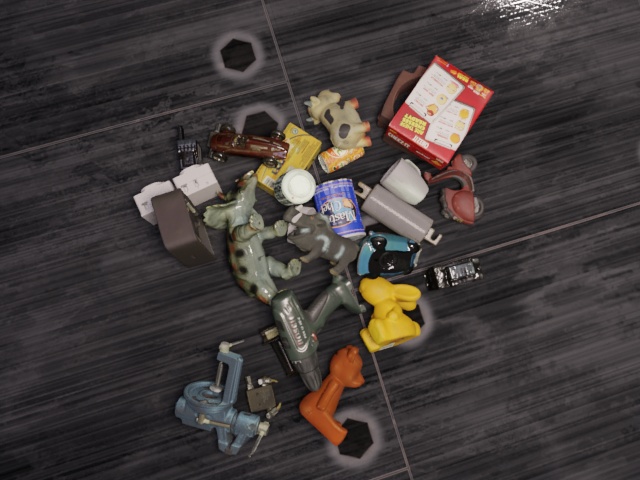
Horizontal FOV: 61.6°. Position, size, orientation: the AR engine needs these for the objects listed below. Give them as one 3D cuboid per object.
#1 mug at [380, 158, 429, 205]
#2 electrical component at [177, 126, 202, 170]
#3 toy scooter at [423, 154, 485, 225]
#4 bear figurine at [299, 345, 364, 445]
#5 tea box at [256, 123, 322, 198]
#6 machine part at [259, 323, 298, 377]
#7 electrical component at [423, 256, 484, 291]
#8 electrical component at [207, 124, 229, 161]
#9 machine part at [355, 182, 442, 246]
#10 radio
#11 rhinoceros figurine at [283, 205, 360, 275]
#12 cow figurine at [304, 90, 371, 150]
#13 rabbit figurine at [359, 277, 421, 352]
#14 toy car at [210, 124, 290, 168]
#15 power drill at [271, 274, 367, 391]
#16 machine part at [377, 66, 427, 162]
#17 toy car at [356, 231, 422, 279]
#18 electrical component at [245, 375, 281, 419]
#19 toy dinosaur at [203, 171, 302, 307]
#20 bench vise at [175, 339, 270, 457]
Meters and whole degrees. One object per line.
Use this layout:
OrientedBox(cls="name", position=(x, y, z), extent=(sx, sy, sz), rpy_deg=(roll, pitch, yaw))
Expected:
OrientedBox(cls="mug", position=(0.218, -0.145, 1.336), extent=(0.107, 0.081, 0.109), rpy_deg=(43, 48, -6))
OrientedBox(cls="electrical component", position=(-0.319, -0.220, 1.315), extent=(0.048, 0.075, 0.119), rpy_deg=(-5, 79, -2))
OrientedBox(cls="toy scooter", position=(0.329, -0.124, 1.334), extent=(0.135, 0.075, 0.184), rpy_deg=(-4, 79, -4))
OrientedBox(cls="bear figurine", position=(0.048, 0.344, 1.229), extent=(0.132, 0.120, 0.196), rpy_deg=(43, 76, 0))
OrientedBox(cls="tea box", position=(-0.080, -0.189, 1.324), extent=(0.098, 0.068, 0.169), rpy_deg=(34, 81, 2))
OrientedBox(cls="machine part", position=(-0.085, 0.257, 1.273), extent=(0.084, 0.039, 0.139), rpy_deg=(-27, 82, -15))
OrientedBox(cls="electrical component", position=(0.317, 0.080, 1.272), extent=(0.115, 0.134, 0.058), rpy_deg=(-15, 83, -7))
OrientedBox(cls="electrical component", position=(-0.248, -0.244, 1.347), extent=(0.063, 0.021, 0.094), rpy_deg=(12, 80, -2))
OrientedBox(cls="machine part", position=(0.188, -0.061, 1.315), extent=(0.243, 0.079, 0.079), rpy_deg=(34, 81, 1))
OrientedBox(cls="radio", position=(-0.304, -0.022, 1.208), extent=(0.073, 0.229, 0.131), rpy_deg=(-19, 78, -6))
OrientedBox(cls="rhinoceros figurine", position=(-0.002, -0.004, 1.200), extent=(0.190, 0.073, 0.112), rpy_deg=(32, 112, -9))
OrientedBox(cls="cow figurine", position=(0.038, -0.297, 1.321), extent=(0.127, 0.085, 0.195), rpy_deg=(-16, 54, -7))
OrientedBox(cls="rabbit figurine", position=(0.159, 0.157, 1.266), extent=(0.162, 0.121, 0.173), rpy_deg=(-20, 64, -9))
OrientedBox(cls="toy car", position=(-0.171, -0.226, 1.285), extent=(0.202, 0.053, 0.089), rpy_deg=(10, 71, 20))
OrientedBox(cls="power drill", position=(0.002, 0.189, 1.198), extent=(0.207, 0.086, 0.231), rpy_deg=(-34, 103, -22))
OrientedBox(cls="machine part", position=(0.260, -0.315, 1.355), extent=(0.201, 0.087, 0.201), rpy_deg=(26, 79, 1))
OrientedBox(cls="toy car", position=(0.155, 0.024, 1.285), extent=(0.162, 0.103, 0.109), rpy_deg=(-3, 123, -17))
OrientedBox(cls="electrical component", position=(-0.131, 0.362, 1.248), extent=(0.078, 0.045, 0.102), rpy_deg=(-7, 82, -6))
OrientedBox(cls="toy dinosaur", position=(-0.156, 0.046, 1.256), extent=(0.131, 0.192, 0.404), rpy_deg=(-21, 103, -46))
OrientedBox(cls="bench vise", position=(-0.210, 0.348, 1.199), extent=(0.224, 0.129, 0.240), rpy_deg=(15, 100, 19))
